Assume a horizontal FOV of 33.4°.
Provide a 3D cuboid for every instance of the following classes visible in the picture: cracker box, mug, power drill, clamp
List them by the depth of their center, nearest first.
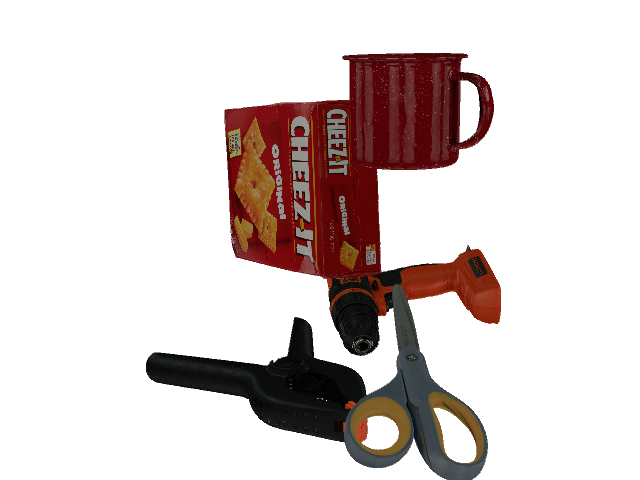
[{"bbox_3d":[0.073,-0.096,0.790,0.117,0.081,0.093,6,13,30],"label":"mug"},{"bbox_3d":[-0.023,0.113,0.886,0.164,0.036,0.210,-16,22,-40],"label":"clamp"},{"bbox_3d":[-0.024,-0.055,1.062,0.072,0.164,0.214,-6,7,-26],"label":"cracker box"},{"bbox_3d":[0.102,0.064,1.193,0.187,0.057,0.184,-4,28,-4],"label":"power drill"}]

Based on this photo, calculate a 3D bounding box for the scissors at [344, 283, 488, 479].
[{"bbox_3d":[0.045,0.089,0.708,0.096,0.016,0.202,-5,32,-17],"label":"scissors"}]
